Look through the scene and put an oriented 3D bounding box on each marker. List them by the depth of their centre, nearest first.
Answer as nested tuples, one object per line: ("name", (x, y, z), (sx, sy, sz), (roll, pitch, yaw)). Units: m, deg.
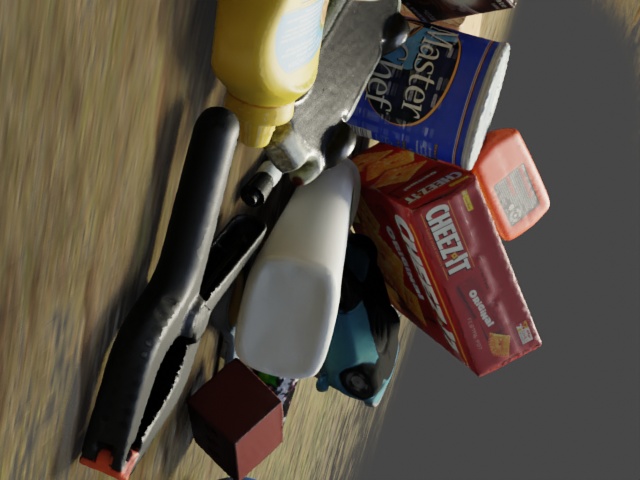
("marker", (-0.029, -0.060, 0.791), (0.121, 0.020, 0.020), (-59, 163, -50))

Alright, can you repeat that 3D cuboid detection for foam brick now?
("foam brick", (-0.064, 0.139, 0.817), (0.051, 0.053, 0.078), (-39, 154, -24))

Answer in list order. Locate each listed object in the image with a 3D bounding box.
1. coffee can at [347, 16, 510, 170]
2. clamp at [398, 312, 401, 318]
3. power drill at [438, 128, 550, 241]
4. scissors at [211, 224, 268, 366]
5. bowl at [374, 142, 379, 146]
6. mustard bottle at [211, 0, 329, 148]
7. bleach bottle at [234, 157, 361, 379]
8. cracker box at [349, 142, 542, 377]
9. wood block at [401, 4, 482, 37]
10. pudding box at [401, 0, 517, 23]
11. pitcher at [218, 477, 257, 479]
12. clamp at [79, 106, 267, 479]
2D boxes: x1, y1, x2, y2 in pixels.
("coffee can", (0.067, -0.124, 0.844), (0.102, 0.140, 0.103), (19, 90, -79))
("clamp", (0.074, 0.076, 1.177), (0.171, 0.039, 0.120), (21, 91, -80))
("power drill", (0.117, -0.089, 0.971), (0.057, 0.188, 0.184), (-39, 125, -7))
("scissors", (-0.072, 0.083, 0.816), (0.096, 0.016, 0.202), (-48, 153, -69))
("bowl", (0.075, -0.031, 1.143), (0.162, 0.055, 0.162), (-24, 91, -88))
("mustard bottle", (-0.023, -0.138, 0.588), (0.096, 0.058, 0.192), (-55, 160, -55))
("bleach bottle", (-0.006, 0.001, 0.849), (0.250, 0.068, 0.103), (-71, 175, -63))
("cracker box", (0.096, 0.009, 0.954), (0.164, 0.072, 0.214), (65, -9, -19))
("wood block", (0.103, -0.194, 1.045), (0.206, 0.091, 0.090), (83, 27, -66))
("pudding box", (0.084, -0.211, 0.796), (0.113, 0.090, 0.039), (31, 71, -39))
("pitcher", (-0.089, 0.262, 0.780), (0.149, 0.145, 0.242), (-61, 176, 18))
("clamp", (-0.085, 0.034, 0.624), (0.164, 0.036, 0.210), (86, 25, -61))
